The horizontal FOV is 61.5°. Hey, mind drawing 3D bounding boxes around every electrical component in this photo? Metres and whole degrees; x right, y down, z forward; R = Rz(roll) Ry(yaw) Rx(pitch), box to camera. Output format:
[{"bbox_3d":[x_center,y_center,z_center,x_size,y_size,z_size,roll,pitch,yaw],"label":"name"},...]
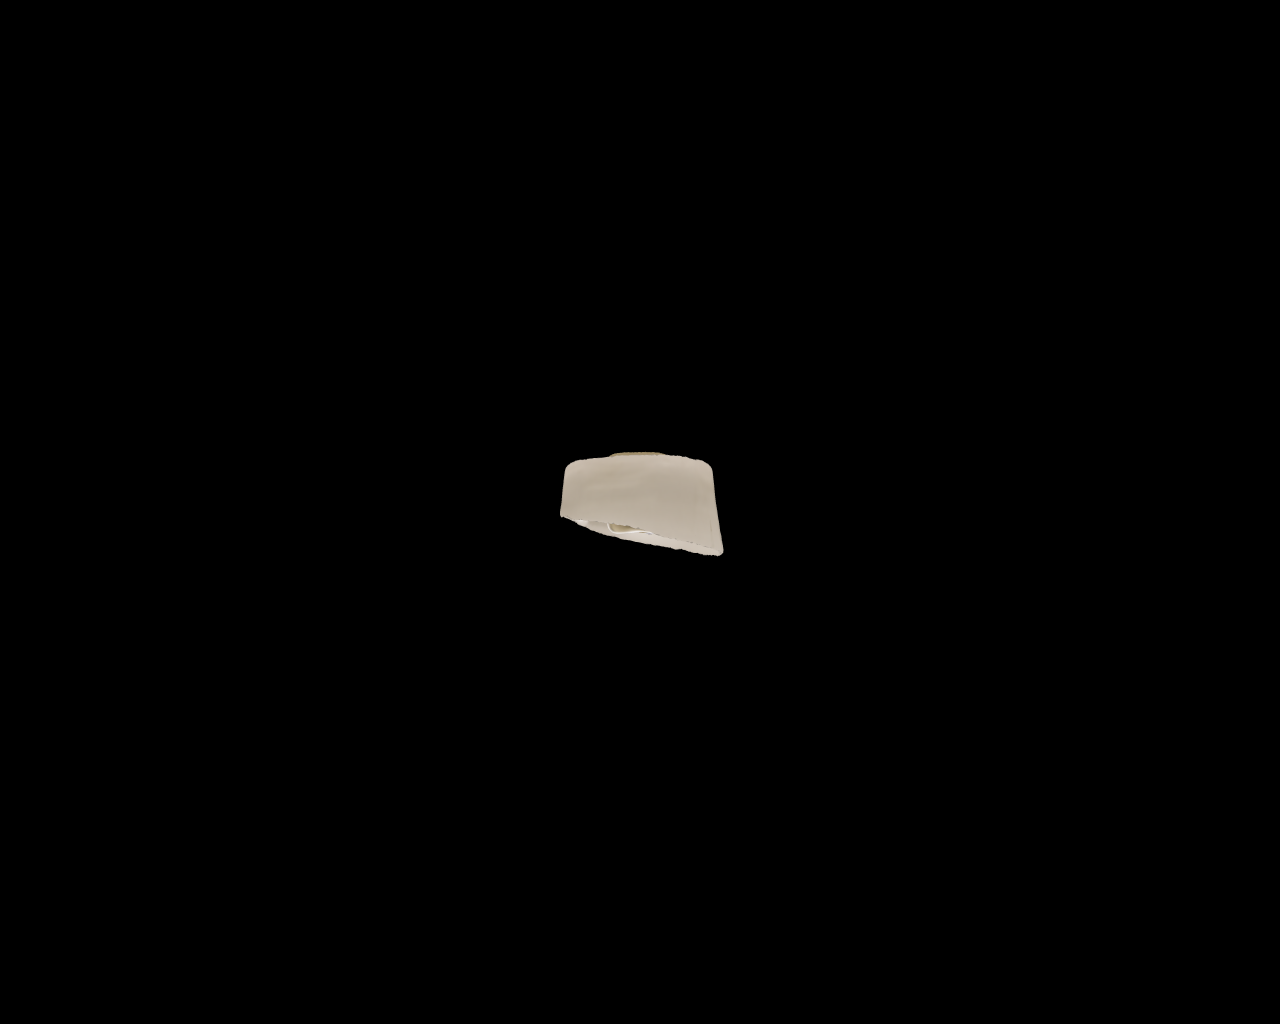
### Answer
[{"bbox_3d":[0.001,-0.003,0.650,0.099,0.064,0.099,0,-9,0],"label":"electrical component"}]
